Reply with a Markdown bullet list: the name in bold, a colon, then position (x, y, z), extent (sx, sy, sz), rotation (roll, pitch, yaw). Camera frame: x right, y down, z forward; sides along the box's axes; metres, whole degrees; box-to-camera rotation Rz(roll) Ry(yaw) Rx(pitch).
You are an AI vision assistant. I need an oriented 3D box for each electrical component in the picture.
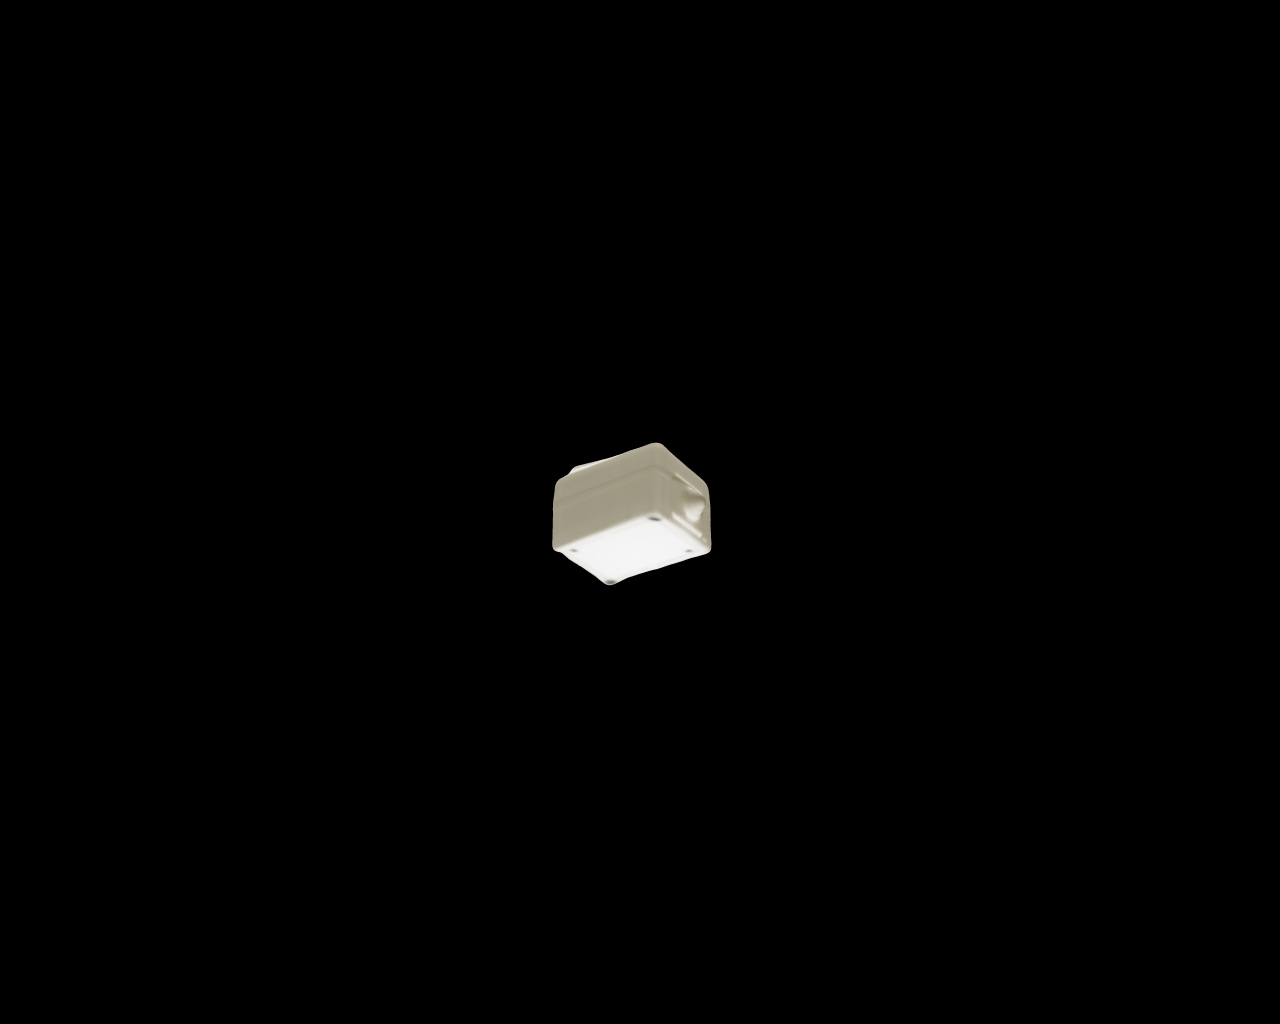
- **electrical component**: position (0.001, -0.003, 0.650), extent (0.096, 0.061, 0.061), rotation (-19, -36, 29)
